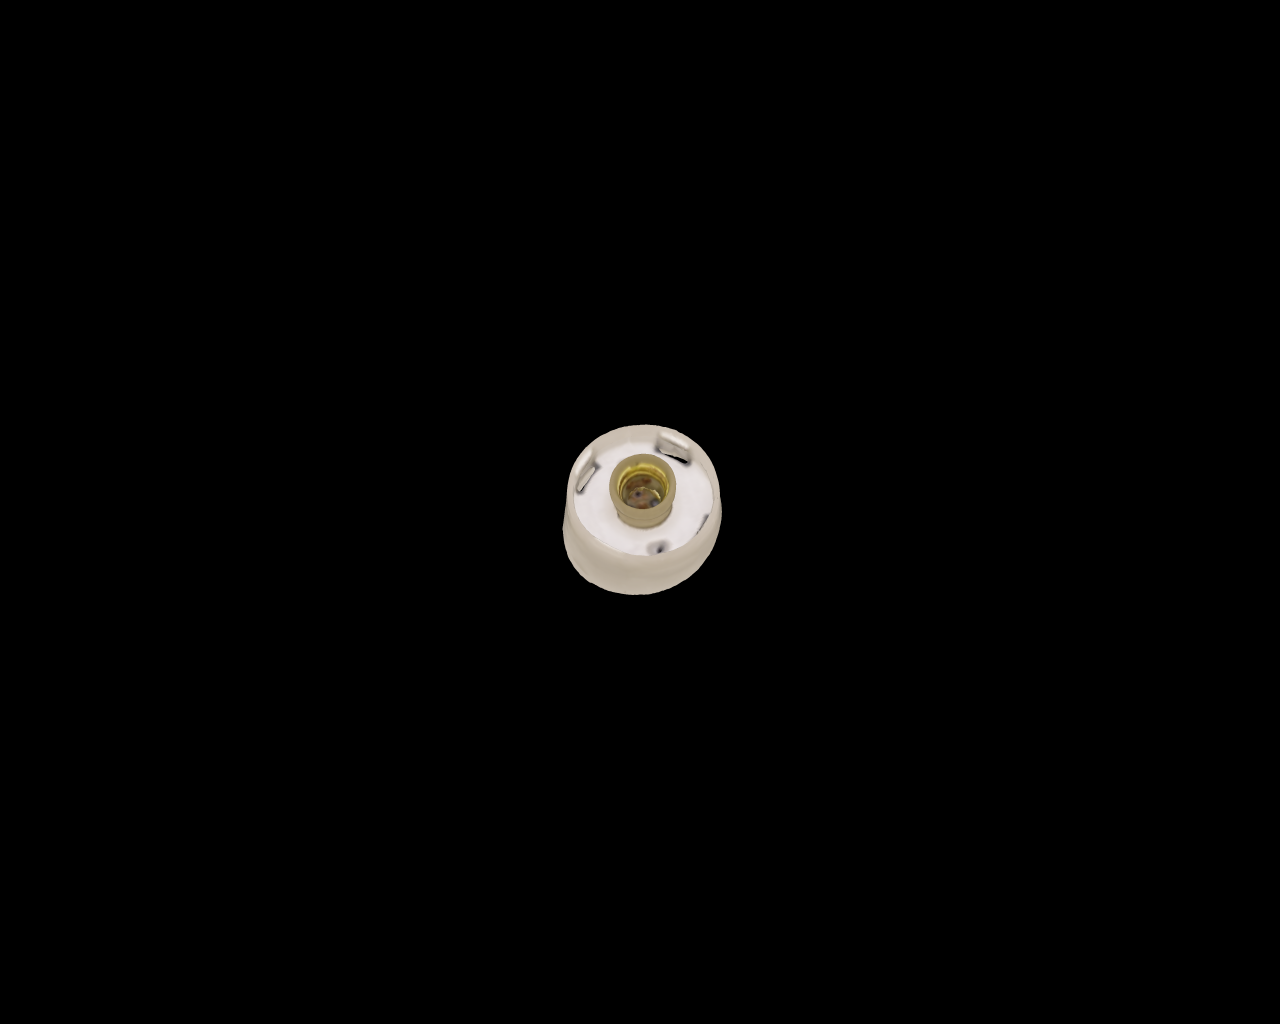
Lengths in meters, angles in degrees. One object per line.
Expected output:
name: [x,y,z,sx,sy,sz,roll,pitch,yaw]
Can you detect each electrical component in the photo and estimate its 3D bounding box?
electrical component: [0.001,-0.003,0.650,0.099,0.099,0.064,0,-28,0]
